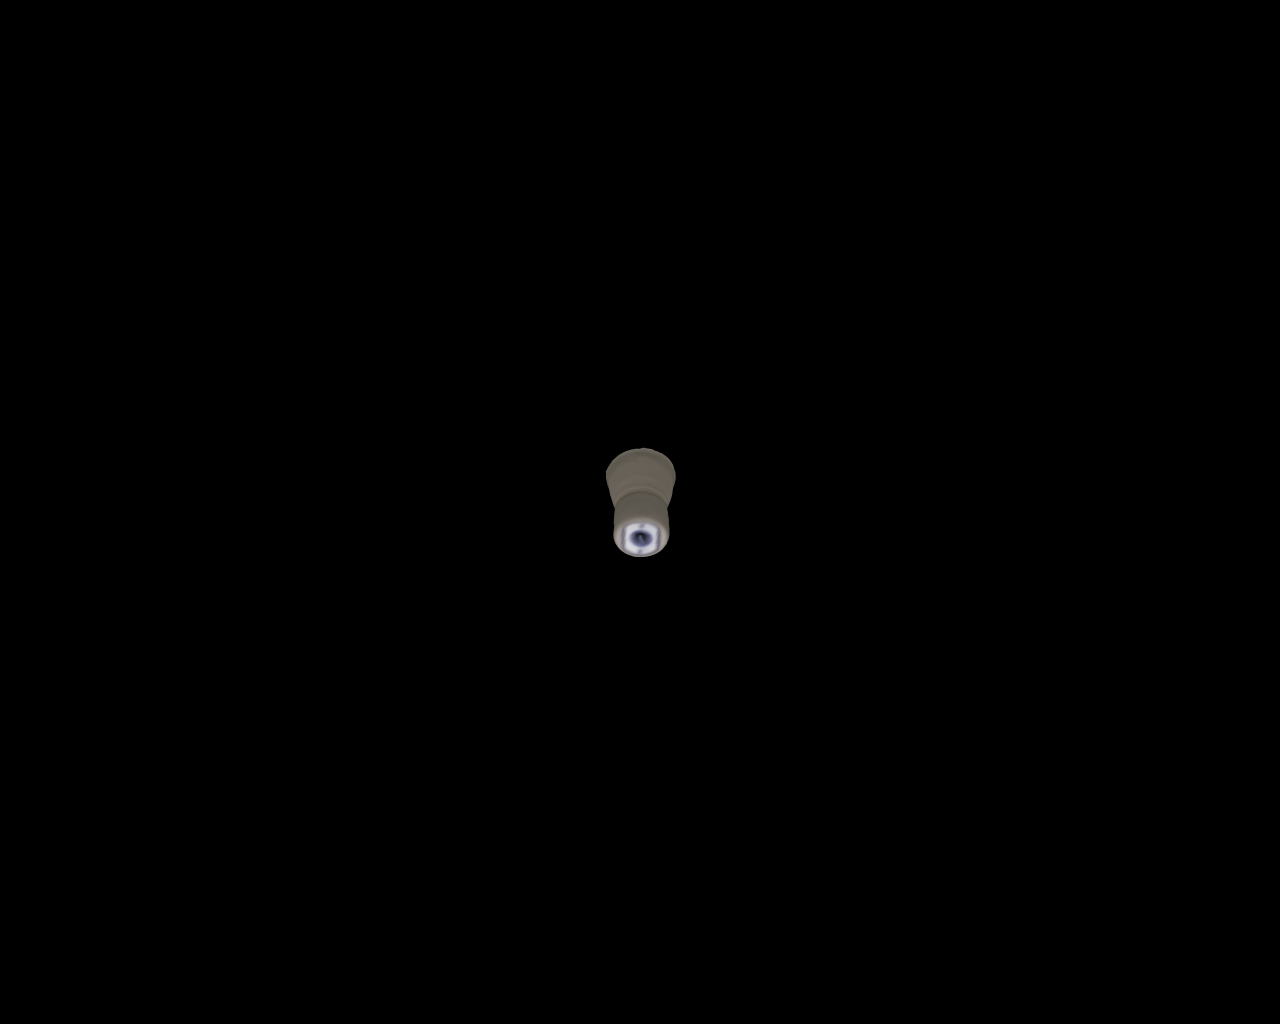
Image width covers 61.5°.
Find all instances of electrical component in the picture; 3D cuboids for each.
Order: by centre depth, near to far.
[{"bbox_3d":[0.001,-0.003,0.650,0.044,0.044,0.065,0,39,0],"label":"electrical component"}]
